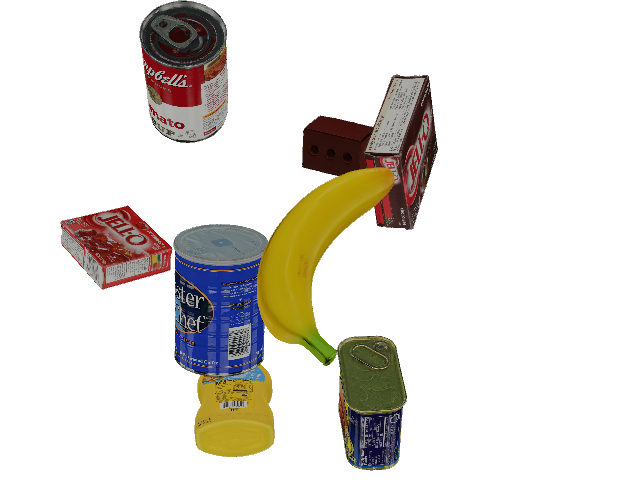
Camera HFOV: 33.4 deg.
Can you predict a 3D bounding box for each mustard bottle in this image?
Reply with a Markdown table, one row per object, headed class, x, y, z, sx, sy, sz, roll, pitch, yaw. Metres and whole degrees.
| class | x | y | z | sx | sy | sz | roll | pitch | yaw |
| --- | --- | --- | --- | --- | --- | --- | --- | --- | --- |
| mustard bottle | -0.109 | 0.196 | 1.361 | 0.096 | 0.058 | 0.191 | -4 | 26 | -3 |

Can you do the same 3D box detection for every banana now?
| class | x | y | z | sx | sy | sz | roll | pitch | yaw |
| --- | --- | --- | --- | --- | --- | --- | --- | --- | --- |
| banana | -0.001 | 0.007 | 0.746 | 0.069 | 0.197 | 0.037 | 23 | -44 | -2 |

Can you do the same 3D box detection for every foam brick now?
| class | x | y | z | sx | sy | sz | roll | pitch | yaw |
| --- | --- | --- | --- | --- | --- | --- | --- | --- | --- |
| foam brick | 0.022 | -0.113 | 1.297 | 0.078 | 0.053 | 0.051 | 14 | 31 | 20 |

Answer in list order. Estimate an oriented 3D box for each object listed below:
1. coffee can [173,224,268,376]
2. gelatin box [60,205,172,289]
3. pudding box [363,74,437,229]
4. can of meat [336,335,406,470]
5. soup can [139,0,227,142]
| class | x | y | z | sx | sy | sz | roll | pitch | yaw |
| --- | --- | --- | --- | --- | --- | --- | --- | --- | --- |
| coffee can | -0.111 | 0.065 | 1.182 | 0.103 | 0.140 | 0.103 | 2 | 22 | -1 |
| gelatin box | -0.194 | 0.004 | 1.008 | 0.073 | 0.030 | 0.089 | -16 | 39 | -34 |
| pudding box | 0.074 | -0.080 | 0.957 | 0.039 | 0.113 | 0.090 | 4 | -43 | 16 |
| can of meat | 0.047 | 0.156 | 1.021 | 0.057 | 0.084 | 0.102 | -3 | 36 | -4 |
| soup can | -0.110 | -0.136 | 0.872 | 0.068 | 0.068 | 0.102 | 0 | -31 | -4 |
